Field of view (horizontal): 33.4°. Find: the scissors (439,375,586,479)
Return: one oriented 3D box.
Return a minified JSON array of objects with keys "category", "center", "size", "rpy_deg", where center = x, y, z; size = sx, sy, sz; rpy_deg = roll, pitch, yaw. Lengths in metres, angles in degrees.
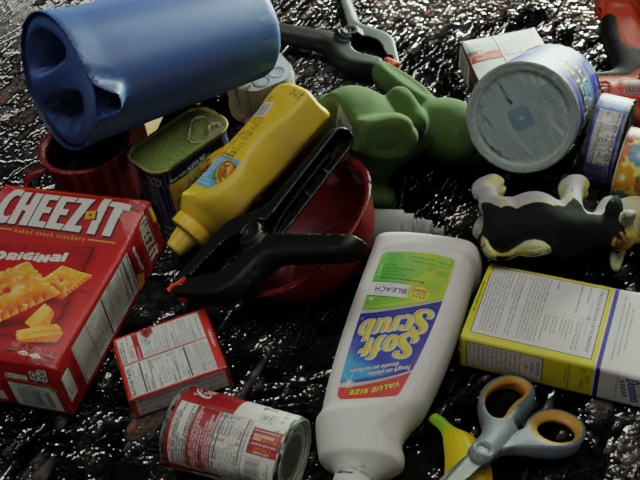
[{"category":"scissors","center":[0.140,0.164,0.794],"size":[0.096,0.016,0.201],"rpy_deg":[21,31,14]}]

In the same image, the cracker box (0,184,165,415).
[{"category":"cracker box","center":[-0.262,0.046,0.983],"size":[0.164,0.072,0.213],"rpy_deg":[7,46,16]}]

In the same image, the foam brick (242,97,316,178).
[{"category":"foam brick","center":[-0.034,-0.113,1.119],"size":[0.078,0.051,0.053],"rpy_deg":[-37,50,-25]}]

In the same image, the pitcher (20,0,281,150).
[{"category":"pitcher","center":[-0.169,-0.190,1.065],"size":[0.242,0.145,0.149],"rpy_deg":[-24,81,-35]}]

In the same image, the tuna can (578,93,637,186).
[{"category":"tuna can","center":[0.276,-0.097,1.023],"size":[0.034,0.086,0.086],"rpy_deg":[16,50,19]}]

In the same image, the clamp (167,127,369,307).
[{"category":"clamp","center":[-0.044,0.005,0.919],"size":[0.210,0.036,0.164],"rpy_deg":[-36,33,16]}]

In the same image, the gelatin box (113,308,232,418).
[{"category":"gelatin box","center":[-0.130,0.107,0.930],"size":[0.089,0.030,0.073],"rpy_deg":[-19,47,-8]}]

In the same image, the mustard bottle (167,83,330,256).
[{"category":"mustard bottle","center":[-0.076,-0.062,1.013],"size":[0.191,0.058,0.096],"rpy_deg":[-49,22,-9]}]

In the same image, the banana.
[{"category":"banana","center":[0.084,0.213,0.787],"size":[0.070,0.037,0.197],"rpy_deg":[-6,38,36]}]

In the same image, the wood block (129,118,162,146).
[{"category":"wood block","center":[-0.214,-0.207,1.216],"size":[0.091,0.090,0.206],"rpy_deg":[3,46,13]}]

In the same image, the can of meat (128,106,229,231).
[{"category":"can of meat","center":[-0.133,-0.070,1.068],"size":[0.102,0.084,0.058],"rpy_deg":[-38,51,-26]}]

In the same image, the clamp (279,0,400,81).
[{"category":"clamp","center":[0.021,-0.227,1.231],"size":[0.120,0.039,0.172],"rpy_deg":[-28,48,-16]}]

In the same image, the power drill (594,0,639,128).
[{"category":"power drill","center":[0.358,-0.196,1.111],"size":[0.184,0.057,0.187],"rpy_deg":[2,56,10]}]

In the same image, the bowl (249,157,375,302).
[{"category":"bowl","center":[-0.006,0.001,0.971],"size":[0.162,0.055,0.162],"rpy_deg":[-29,35,23]}]

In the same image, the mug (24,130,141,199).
[{"category":"mug","center":[-0.240,-0.064,1.082],"size":[0.117,0.081,0.093],"rpy_deg":[-22,46,-13]}]

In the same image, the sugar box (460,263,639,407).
[{"category":"sugar box","center":[0.213,0.080,0.889],"size":[0.176,0.048,0.093],"rpy_deg":[14,49,18]}]

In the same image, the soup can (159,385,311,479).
[{"category":"soup can","center":[-0.066,0.159,0.839],"size":[0.102,0.068,0.068],"rpy_deg":[12,48,20]}]

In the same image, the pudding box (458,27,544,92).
[{"category":"pudding box","center":[0.207,-0.178,1.153],"size":[0.090,0.039,0.113],"rpy_deg":[-11,47,-3]}]

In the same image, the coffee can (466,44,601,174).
[{"category":"coffee can","center":[0.206,-0.128,1.019],"size":[0.103,0.103,0.140],"rpy_deg":[11,20,20]}]

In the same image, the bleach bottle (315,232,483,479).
[{"category":"bleach bottle","center":[0.062,0.106,0.877],"size":[0.103,0.068,0.250],"rpy_deg":[7,49,15]}]
